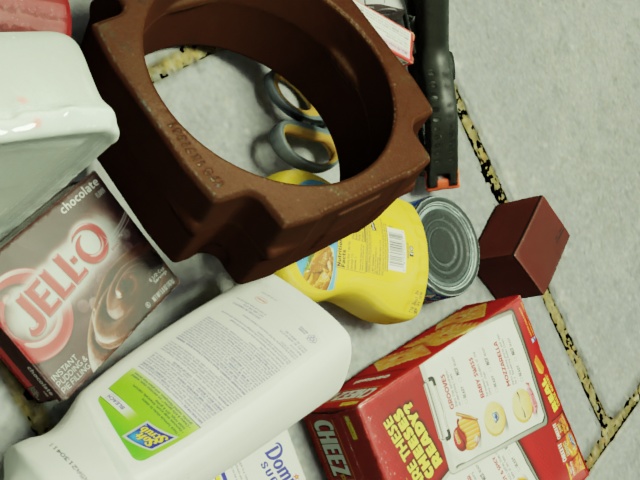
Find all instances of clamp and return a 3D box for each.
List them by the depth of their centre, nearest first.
[{"bbox_3d":[0.089,-0.147,0.877,0.164,0.036,0.210,-99,-178,-74],"label":"clamp"}]

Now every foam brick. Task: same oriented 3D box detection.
[{"bbox_3d":[0.176,0.008,0.939,0.053,0.051,0.078,51,51,-24],"label":"foam brick"}]

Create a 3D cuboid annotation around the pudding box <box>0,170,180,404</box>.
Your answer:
[{"bbox_3d":[-0.151,0.027,0.635,0.090,0.039,0.113,55,49,-18],"label":"pudding box"}]

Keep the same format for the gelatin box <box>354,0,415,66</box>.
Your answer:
[{"bbox_3d":[0.017,-0.152,0.815,0.089,0.073,0.030,19,66,-38],"label":"gelatin box"}]

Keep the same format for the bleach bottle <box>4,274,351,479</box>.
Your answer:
[{"bbox_3d":[-0.094,0.101,0.624,0.250,0.103,0.068,-27,140,-44],"label":"bleach bottle"}]

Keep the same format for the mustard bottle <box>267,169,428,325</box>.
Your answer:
[{"bbox_3d":[-0.005,0.001,0.765,0.191,0.058,0.096,15,69,-40],"label":"mustard bottle"}]

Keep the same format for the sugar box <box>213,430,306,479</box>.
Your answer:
[{"bbox_3d":[-0.083,0.176,0.658,0.175,0.048,0.093,-23,94,-47],"label":"sugar box"}]

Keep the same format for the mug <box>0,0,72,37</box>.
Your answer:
[{"bbox_3d":[-0.186,-0.118,0.592,0.081,0.117,0.093,0,109,-48],"label":"mug"}]

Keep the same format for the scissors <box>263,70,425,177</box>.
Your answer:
[{"bbox_3d":[0.021,-0.090,0.841,0.201,0.016,0.096,-7,70,-55],"label":"scissors"}]

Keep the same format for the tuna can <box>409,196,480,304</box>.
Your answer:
[{"bbox_3d":[0.091,0.008,0.870,0.085,0.034,0.086,12,71,-38],"label":"tuna can"}]

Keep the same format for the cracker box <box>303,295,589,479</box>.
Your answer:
[{"bbox_3d":[0.102,0.157,0.818,0.213,0.072,0.164,-26,96,-43],"label":"cracker box"}]
